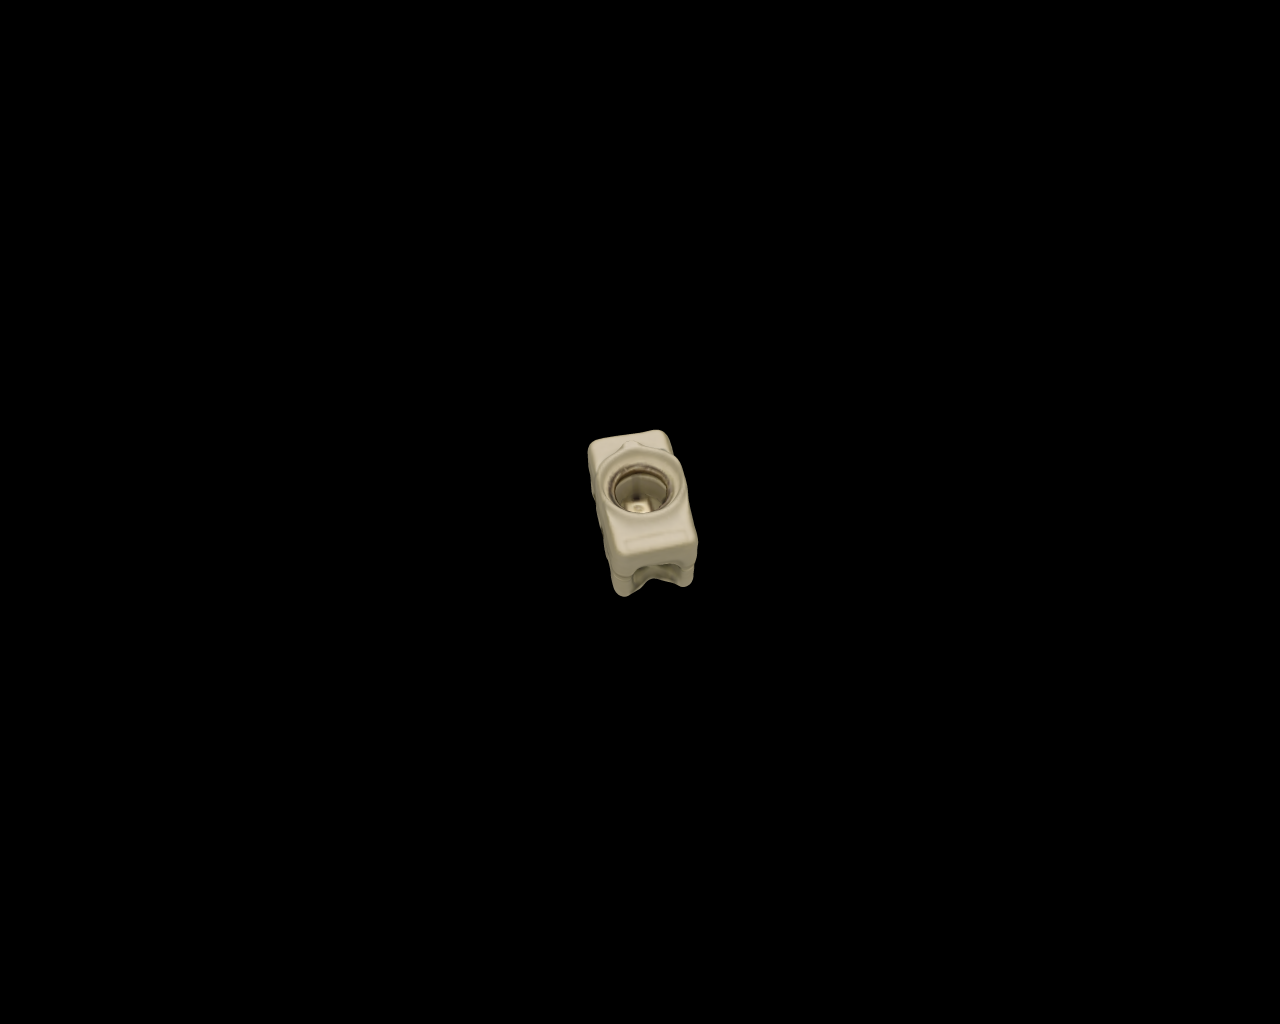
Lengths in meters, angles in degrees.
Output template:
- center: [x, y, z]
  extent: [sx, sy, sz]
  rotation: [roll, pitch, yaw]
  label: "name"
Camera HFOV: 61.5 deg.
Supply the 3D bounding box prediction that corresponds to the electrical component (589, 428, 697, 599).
- center: [0.001, -0.003, 0.650]
  extent: [0.050, 0.090, 0.055]
  rotation: [-9, -36, -7]
  label: "electrical component"
